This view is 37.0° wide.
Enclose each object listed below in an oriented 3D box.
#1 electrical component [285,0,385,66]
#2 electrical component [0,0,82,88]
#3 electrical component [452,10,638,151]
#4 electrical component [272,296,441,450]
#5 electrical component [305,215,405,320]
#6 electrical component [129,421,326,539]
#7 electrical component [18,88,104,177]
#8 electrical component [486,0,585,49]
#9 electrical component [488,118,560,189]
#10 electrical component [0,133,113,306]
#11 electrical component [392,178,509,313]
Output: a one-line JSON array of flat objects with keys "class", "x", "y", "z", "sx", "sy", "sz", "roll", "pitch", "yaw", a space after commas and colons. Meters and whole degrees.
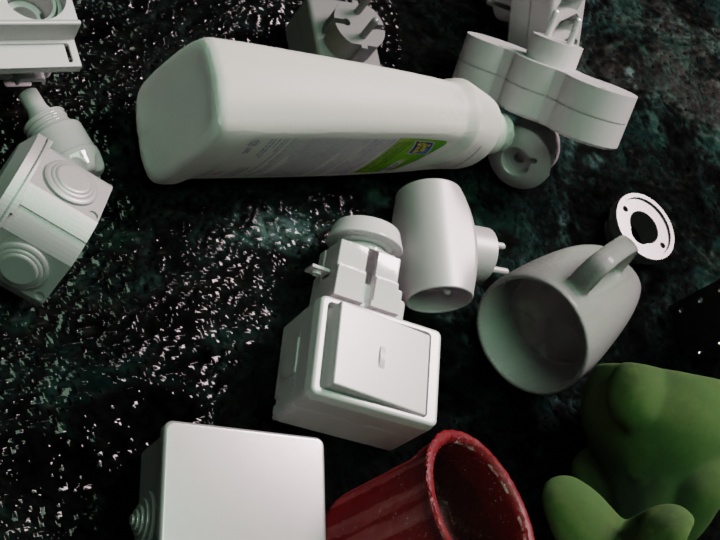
[{"class": "electrical component", "x": -0.009, "y": -0.151, "z": 0.709, "sx": 0.047, "sy": 0.077, "sz": 0.065, "roll": 2, "pitch": 66, "yaw": -30}, {"class": "electrical component", "x": -0.223, "y": -0.133, "z": 0.582, "sx": 0.121, "sy": 0.063, "sz": 0.078, "roll": -9, "pitch": 72, "yaw": -34}, {"class": "electrical component", "x": 0.132, "y": -0.143, "z": 0.748, "sx": 0.138, "sy": 0.073, "sz": 0.052, "roll": 32, "pitch": 23, "yaw": 34}, {"class": "electrical component", "x": 0.006, "y": 0.061, "z": 0.621, "sx": 0.096, "sy": 0.061, "sz": 0.061, "roll": 18, "pitch": 58, "yaw": -22}, {"class": "electrical component", "x": 0.000, "y": 0.000, "z": 0.659, "sx": 0.066, "sy": 0.048, "sz": 0.055, "roll": 19, "pitch": 66, "yaw": -22}, {"class": "electrical component", "x": -0.067, "y": 0.130, "z": 0.551, "sx": 0.100, "sy": 0.048, "sz": 0.099, "roll": 11, "pitch": 61, "yaw": -26}, {"class": "electrical component", "x": -0.171, "y": -0.074, "z": 0.601, "sx": 0.035, "sy": 0.035, "sz": 0.061, "roll": -26, "pitch": 80, "yaw": -37}, {"class": "electrical component", "x": 0.128, "y": -0.205, "z": 0.825, "sx": 0.076, "sy": 0.083, "sz": 0.047, "roll": 29, "pitch": 44, "yaw": 33}, {"class": "electrical component", "x": 0.125, "y": -0.090, "z": 0.779, "sx": 0.048, "sy": 0.048, "sz": 0.062, "roll": 48, "pitch": 43, "yaw": -1}, {"class": "electrical component", "x": -0.168, "y": -0.025, "z": 0.551, "sx": 0.051, "sy": 0.080, "sz": 0.080, "roll": 33, "pitch": 54, "yaw": -20}, {"class": "electrical component", "x": 0.063, "y": -0.013, "z": 0.702, "sx": 0.079, "sy": 0.044, "sz": 0.077, "roll": 9, "pitch": 62, "yaw": -27}]
